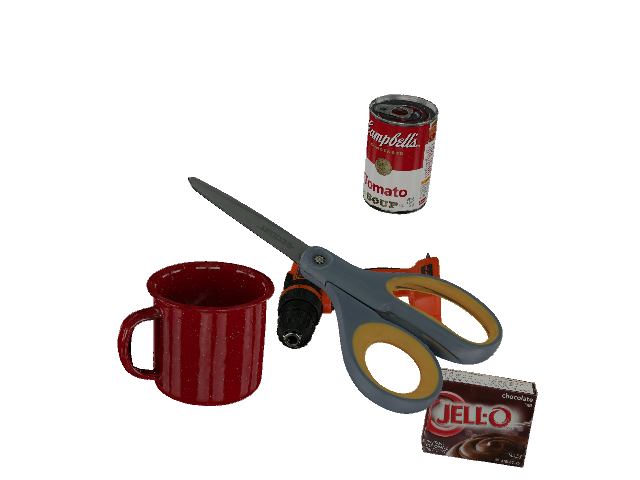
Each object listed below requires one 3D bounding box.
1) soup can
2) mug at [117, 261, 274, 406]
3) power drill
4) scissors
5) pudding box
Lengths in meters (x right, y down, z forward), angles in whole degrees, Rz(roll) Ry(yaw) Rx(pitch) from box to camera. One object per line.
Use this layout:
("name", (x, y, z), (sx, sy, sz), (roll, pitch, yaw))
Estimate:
("soup can", (0.078, -0.086, 1.068), (0.068, 0.102, 0.068), (3, 32, -2))
("mug", (-0.092, 0.071, 0.783), (0.117, 0.081, 0.093), (-9, 24, -32))
("power drill", (0.046, 0.068, 1.235), (0.188, 0.057, 0.184), (1, 27, 6))
("scissors", (-0.002, 0.030, 0.580), (0.202, 0.096, 0.016), (21, -40, 10))
("pudding box", (0.171, 0.191, 1.155), (0.113, 0.090, 0.039), (7, 21, 3))
